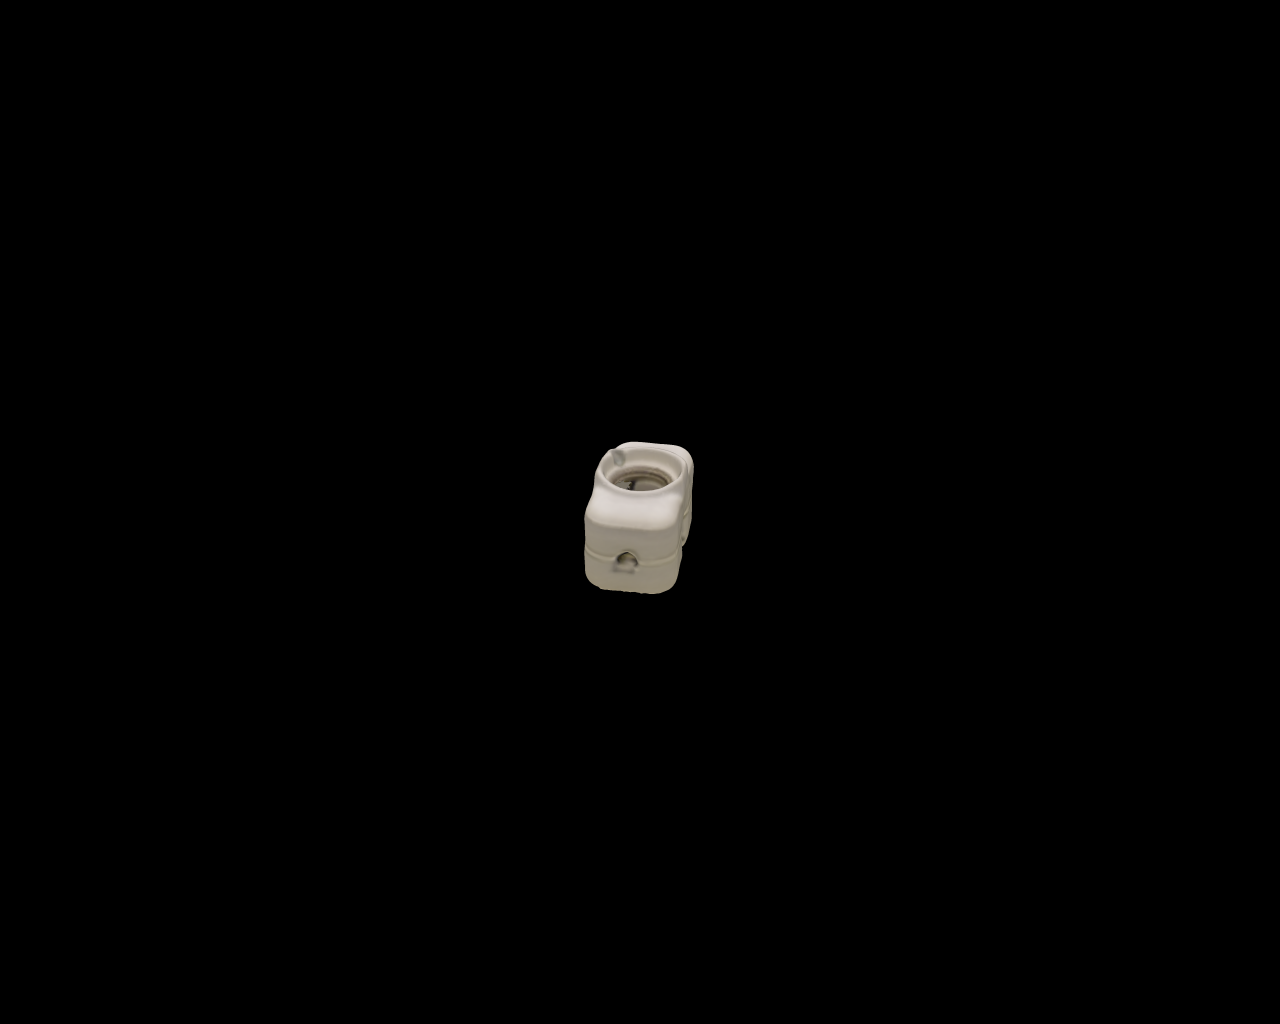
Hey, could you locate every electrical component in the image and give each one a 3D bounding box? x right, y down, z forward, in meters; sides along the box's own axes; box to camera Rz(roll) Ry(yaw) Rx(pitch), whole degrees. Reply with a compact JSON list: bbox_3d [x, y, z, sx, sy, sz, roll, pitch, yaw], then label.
[{"bbox_3d":[0.001,-0.003,0.650,0.054,0.059,0.095,6,33,9],"label":"electrical component"}]
